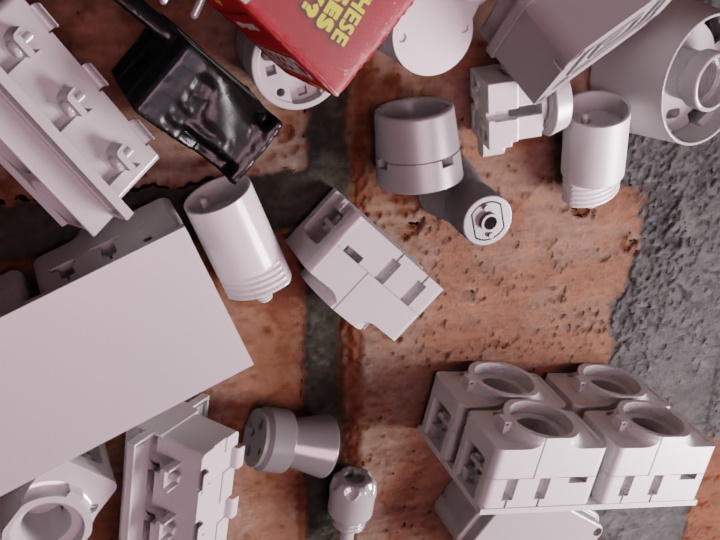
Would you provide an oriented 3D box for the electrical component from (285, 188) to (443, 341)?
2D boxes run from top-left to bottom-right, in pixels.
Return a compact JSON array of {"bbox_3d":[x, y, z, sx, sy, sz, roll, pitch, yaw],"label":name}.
[{"bbox_3d":[0.000,0.000,0.700,0.055,0.050,0.089,-47,123,4],"label":"electrical component"}]

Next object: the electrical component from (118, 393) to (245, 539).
[{"bbox_3d":[-0.120,0.154,0.713,0.079,0.063,0.121,-32,136,-56],"label":"electrical component"}]

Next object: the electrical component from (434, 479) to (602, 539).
[{"bbox_3d":[0.126,0.196,0.849,0.113,0.057,0.078,32,100,-32],"label":"electrical component"}]

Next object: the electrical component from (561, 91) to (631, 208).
[{"bbox_3d":[0.159,-0.076,0.731,0.043,0.043,0.081,-19,134,-13],"label":"electrical component"}]

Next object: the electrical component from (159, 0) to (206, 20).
[{"bbox_3d":[-0.082,-0.175,0.580,0.077,0.044,0.079,20,106,-30],"label":"electrical component"}]

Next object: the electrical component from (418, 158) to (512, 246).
[{"bbox_3d":[0.070,-0.043,0.699,0.044,0.065,0.044,-10,118,-18],"label":"electrical component"}]

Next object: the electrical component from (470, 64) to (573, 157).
[{"bbox_3d":[0.103,-0.108,0.693,0.055,0.048,0.066,-10,119,-9],"label":"electrical component"}]

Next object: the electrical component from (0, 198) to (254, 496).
[{"bbox_3d":[-0.174,0.046,0.644,0.186,0.060,0.105,-27,123,-8],"label":"electrical component"}]

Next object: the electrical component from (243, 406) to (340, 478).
[{"bbox_3d":[-0.048,0.119,0.744,0.055,0.045,0.045,12,110,-27],"label":"electrical component"}]

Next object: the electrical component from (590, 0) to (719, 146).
[{"bbox_3d":[0.214,-0.134,0.729,0.099,0.064,0.099,-17,122,-30],"label":"electrical component"}]

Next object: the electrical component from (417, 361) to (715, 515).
[{"bbox_3d":[0.153,0.120,0.792,0.186,0.105,0.060,3,114,-24],"label":"electrical component"}]

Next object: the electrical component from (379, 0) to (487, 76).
[{"bbox_3d":[0.061,-0.177,0.622,0.052,0.073,0.138,17,107,-29],"label":"electrical component"}]

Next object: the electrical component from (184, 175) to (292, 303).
[{"bbox_3d":[-0.073,-0.014,0.666,0.043,0.043,0.081,-27,122,-8],"label":"electrical component"}]

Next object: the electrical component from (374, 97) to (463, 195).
[{"bbox_3d":[0.036,-0.079,0.674,0.055,0.055,0.047,-14,116,-16],"label":"electrical component"}]

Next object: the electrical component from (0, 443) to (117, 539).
[{"bbox_3d":[-0.203,0.150,0.688,0.050,0.055,0.089,34,99,-32],"label":"electrical component"}]

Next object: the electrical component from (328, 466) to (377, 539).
[{"bbox_3d":[-0.007,0.178,0.797,0.035,0.035,0.061,-4,119,-21],"label":"electrical component"}]

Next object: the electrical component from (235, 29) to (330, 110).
[{"bbox_3d":[-0.042,-0.126,0.620,0.055,0.047,0.055,-10,119,-18],"label":"electrical component"}]

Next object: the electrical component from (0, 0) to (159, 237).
[{"bbox_3d":[-0.170,-0.084,0.577,0.063,0.079,0.121,-51,126,-19],"label":"electrical component"}]

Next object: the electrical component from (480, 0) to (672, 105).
[{"bbox_3d":[0.135,-0.161,0.642,0.113,0.078,0.057,-36,85,-17],"label":"electrical component"}]
